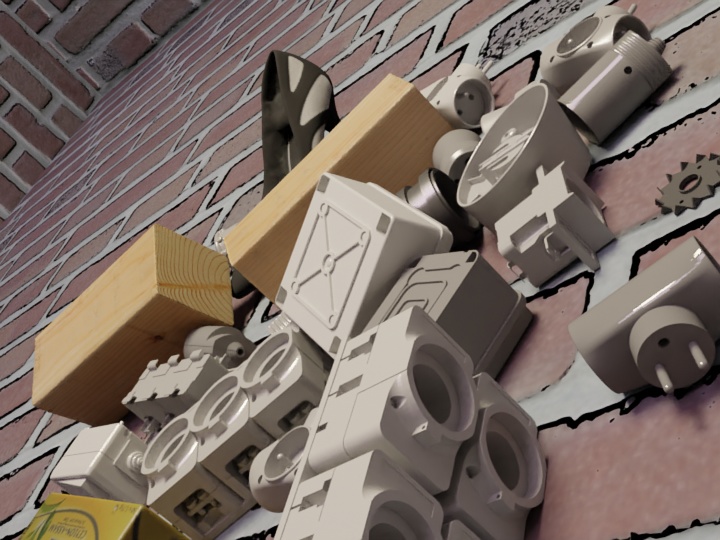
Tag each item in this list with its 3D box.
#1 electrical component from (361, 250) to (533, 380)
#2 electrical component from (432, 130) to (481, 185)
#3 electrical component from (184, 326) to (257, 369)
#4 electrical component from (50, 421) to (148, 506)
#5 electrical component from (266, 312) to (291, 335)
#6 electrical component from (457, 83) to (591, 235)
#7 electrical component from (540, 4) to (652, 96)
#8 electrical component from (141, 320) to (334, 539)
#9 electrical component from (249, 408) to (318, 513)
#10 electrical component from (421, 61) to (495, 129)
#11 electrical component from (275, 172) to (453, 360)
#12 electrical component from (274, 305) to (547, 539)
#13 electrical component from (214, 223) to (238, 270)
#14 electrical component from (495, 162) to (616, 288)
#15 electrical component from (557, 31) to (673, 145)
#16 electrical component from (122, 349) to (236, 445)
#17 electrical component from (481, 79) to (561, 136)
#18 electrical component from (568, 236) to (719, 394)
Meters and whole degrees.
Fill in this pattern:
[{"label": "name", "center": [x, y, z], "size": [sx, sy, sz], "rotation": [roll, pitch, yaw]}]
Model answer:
[{"label": "electrical component", "center": [0.044, 0.049, 0.663], "size": [0.113, 0.057, 0.078], "rotation": [-54, 23, -22]}, {"label": "electrical component", "center": [0.084, -0.082, 0.847], "size": [0.045, 0.045, 0.055], "rotation": [-42, 21, 10]}, {"label": "electrical component", "center": [-0.122, 0.071, 0.952], "size": [0.043, 0.043, 0.081], "rotation": [-54, 22, -20]}, {"label": "electrical component", "center": [-0.210, 0.172, 0.907], "size": [0.096, 0.062, 0.061], "rotation": [-18, 35, 51]}, {"label": "electrical component", "center": [-0.039, 0.040, 0.855], "size": [0.081, 0.043, 0.043], "rotation": [-47, 21, -3]}, {"label": "electrical component", "center": [0.111, -0.074, 0.755], "size": [0.099, 0.064, 0.099], "rotation": [-38, 22, 19]}, {"label": "electrical component", "center": [0.188, -0.175, 0.823], "size": [0.077, 0.044, 0.079], "rotation": [-10, 40, 56]}, {"label": "electrical component", "center": [-0.082, 0.113, 0.777], "size": [0.150, 0.062, 0.089], "rotation": [-41, 21, 13]}, {"label": "electrical component", "center": [-0.024, 0.115, 0.689], "size": [0.077, 0.044, 0.079], "rotation": [-21, 32, 47]}, {"label": "electrical component", "center": [0.093, -0.159, 0.973], "size": [0.079, 0.043, 0.077], "rotation": [-52, 22, -16]}, {"label": "electrical component", "center": [0.000, 0.000, 0.754], "size": [0.109, 0.056, 0.108], "rotation": [37, 110, 54]}, {"label": "electrical component", "center": [0.027, 0.117, 0.506], "size": [0.060, 0.105, 0.186], "rotation": [-30, 26, 34]}, {"label": "electrical component", "center": [-0.119, -0.031, 1.137], "size": [0.062, 0.048, 0.048], "rotation": [-29, 26, 21]}, {"label": "electrical component", "center": [0.121, -0.026, 0.681], "size": [0.064, 0.042, 0.081], "rotation": [-41, 21, 23]}, {"label": "electrical component", "center": [0.182, -0.131, 0.755], "size": [0.081, 0.043, 0.043], "rotation": [-44, 21, 3]}, {"label": "electrical component", "center": [-0.144, 0.108, 0.898], "size": [0.121, 0.063, 0.078], "rotation": [-16, 36, 52]}, {"label": "electrical component", "center": [0.127, -0.114, 0.823], "size": [0.055, 0.045, 0.045], "rotation": [-33, 24, 29]}, {"label": "electrical component", "center": [0.148, 0.031, 0.521], "size": [0.077, 0.043, 0.079], "rotation": [-38, 22, 18]}]
